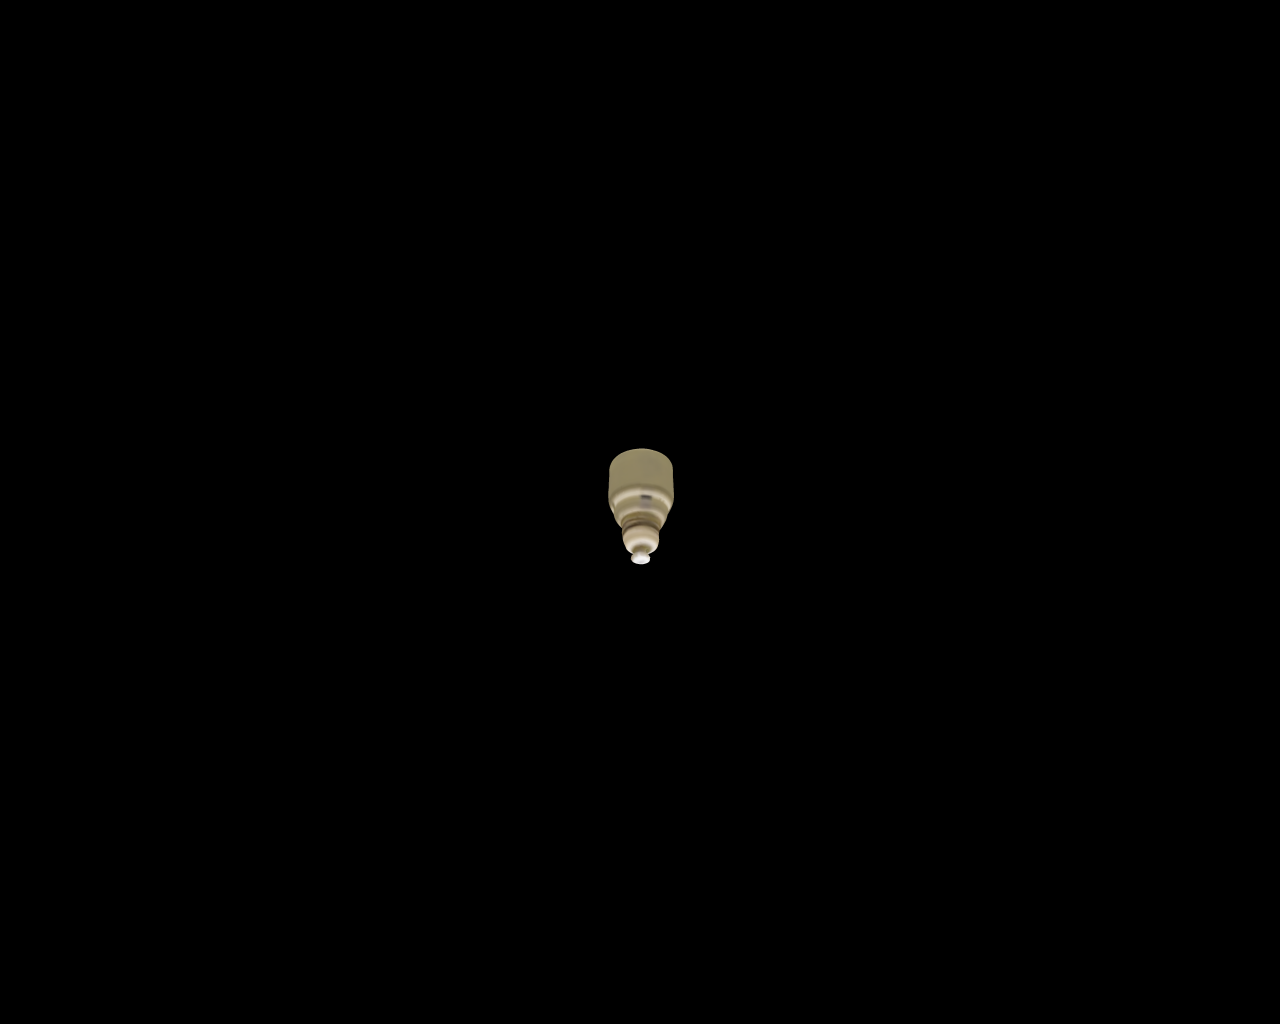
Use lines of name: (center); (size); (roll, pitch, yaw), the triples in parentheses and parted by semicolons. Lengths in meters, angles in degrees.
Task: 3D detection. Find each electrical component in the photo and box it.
electrical component: (0.001, -0.003, 0.650); (0.040, 0.078, 0.040); (0, -34, 0)
